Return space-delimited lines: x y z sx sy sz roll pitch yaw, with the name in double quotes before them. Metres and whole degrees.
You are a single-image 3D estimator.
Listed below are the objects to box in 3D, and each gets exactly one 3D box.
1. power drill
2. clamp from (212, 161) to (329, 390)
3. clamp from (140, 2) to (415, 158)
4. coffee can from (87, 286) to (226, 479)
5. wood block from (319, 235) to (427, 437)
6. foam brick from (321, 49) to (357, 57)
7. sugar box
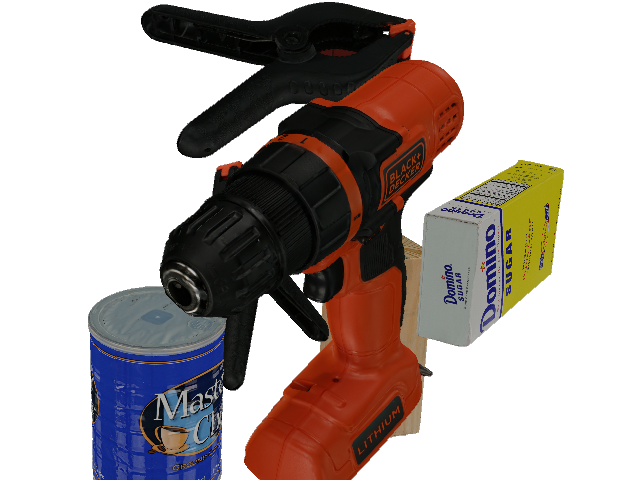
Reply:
"power drill" 0.001 0.030 0.481 0.057 0.188 0.184 25 43 27
"clamp" -0.057 0.027 1.040 0.036 0.210 0.164 -10 0 34
"clamp" -0.022 -0.103 0.656 0.171 0.120 0.039 -6 -30 -6
"coffee can" -0.126 0.120 0.824 0.103 0.140 0.103 3 23 -1
"wood block" 0.058 0.104 1.162 0.090 0.206 0.091 -5 19 -23
"foam brick" 0.025 -0.148 0.899 0.078 0.051 0.053 -5 16 -35
"sugar box" 0.129 0.005 0.789 0.048 0.093 0.175 12 22 26
